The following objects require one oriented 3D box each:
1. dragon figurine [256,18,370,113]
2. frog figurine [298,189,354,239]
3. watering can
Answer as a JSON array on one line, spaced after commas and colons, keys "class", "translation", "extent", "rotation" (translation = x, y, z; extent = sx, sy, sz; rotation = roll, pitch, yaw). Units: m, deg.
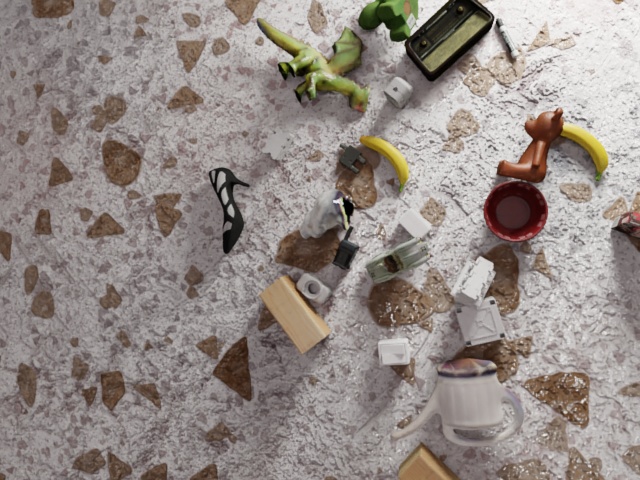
[{"class": "dragon figurine", "translation": [0.007, -0.535, 1.505], "extent": [0.243, 0.121, 0.412], "rotation": [-29, 83, -7]}, {"class": "frog figurine", "translation": [0.004, -0.073, 1.459], "extent": [0.159, 0.120, 0.141], "rotation": [-11, 53, 21]}, {"class": "watering can", "translation": [0.350, 0.428, 1.354], "extent": [0.347, 0.104, 0.225], "rotation": [-6, 85, 11]}]
